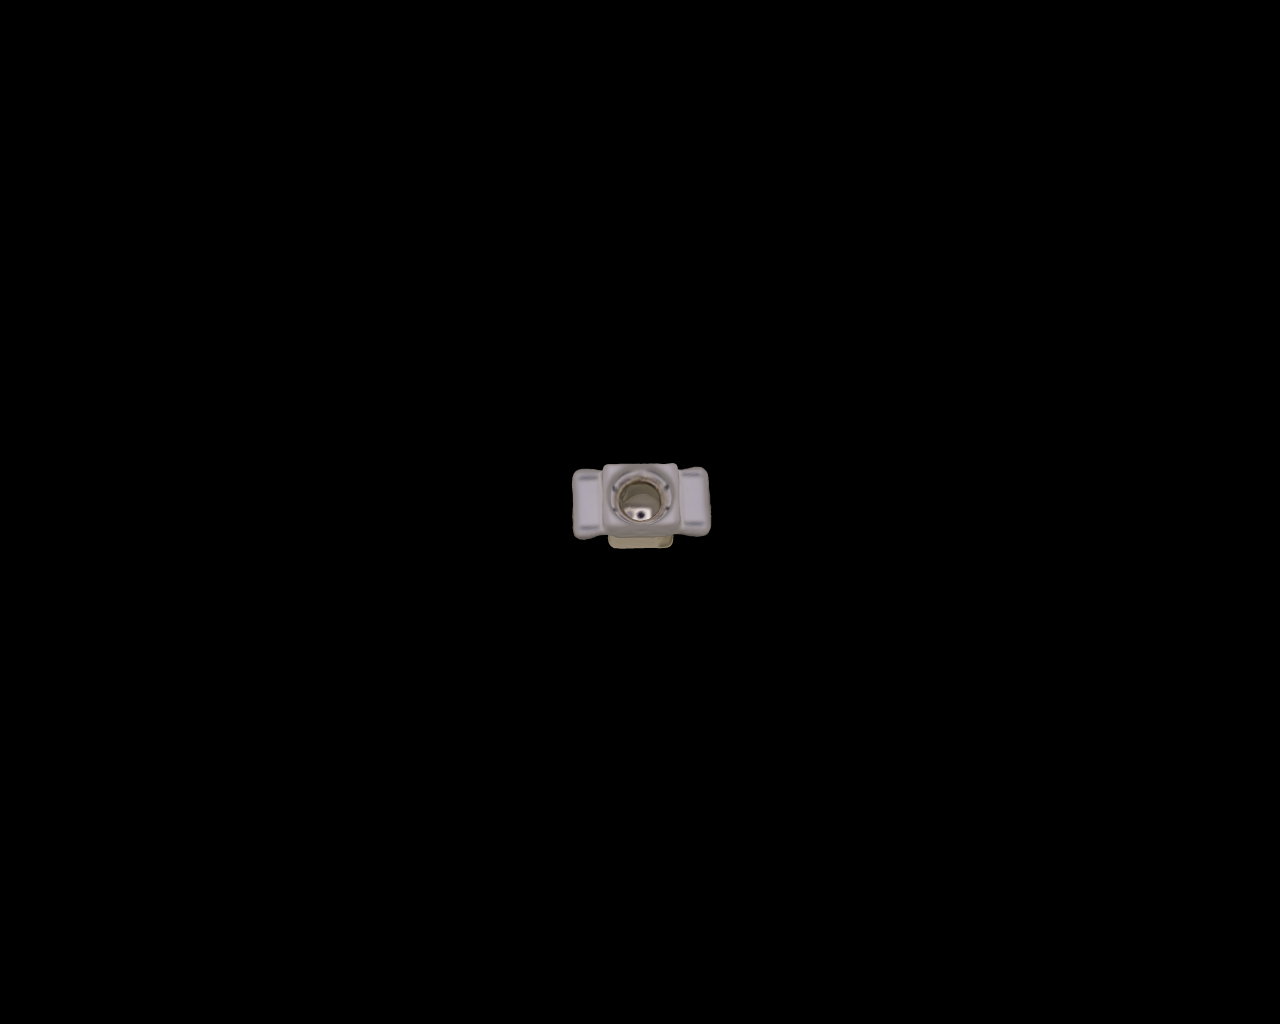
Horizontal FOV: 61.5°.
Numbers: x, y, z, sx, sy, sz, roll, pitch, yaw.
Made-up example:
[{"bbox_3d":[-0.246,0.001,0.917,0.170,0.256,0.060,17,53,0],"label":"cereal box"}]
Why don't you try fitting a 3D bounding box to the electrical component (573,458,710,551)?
[{"bbox_3d":[0.001,-0.003,0.650,0.081,0.042,0.063,0,-17,0],"label":"electrical component"}]
